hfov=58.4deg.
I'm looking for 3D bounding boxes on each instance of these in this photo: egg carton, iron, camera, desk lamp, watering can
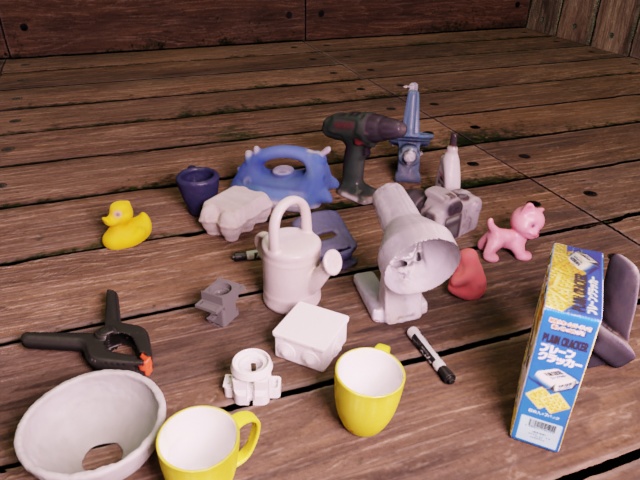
[{"bbox_3d":[-0.175,-0.059,1.197,0.107,0.069,0.151,18,34,26],"label":"egg carton"},{"bbox_3d":[-0.090,-0.154,1.290,0.258,0.141,0.119,6,31,9],"label":"iron"},{"bbox_3d":[0.244,-0.070,1.199,0.143,0.101,0.136,-21,37,-32],"label":"camera"},{"bbox_3d":[0.126,0.030,0.913,0.118,0.214,0.202,-7,31,-13],"label":"desk lamp"},{"bbox_3d":[-0.040,0.020,0.945,0.172,0.194,0.101,10,32,15],"label":"watering can"}]

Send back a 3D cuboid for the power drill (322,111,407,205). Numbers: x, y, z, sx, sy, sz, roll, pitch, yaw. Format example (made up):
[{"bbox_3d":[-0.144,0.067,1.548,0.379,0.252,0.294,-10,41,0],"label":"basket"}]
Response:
[{"bbox_3d":[0.098,-0.194,1.297,0.228,0.208,0.076,27,40,37],"label":"power drill"}]

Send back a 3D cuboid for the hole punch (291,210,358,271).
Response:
[{"bbox_3d":[0.010,0.004,1.075,0.109,0.091,0.100,-16,35,-27],"label":"hole punch"}]

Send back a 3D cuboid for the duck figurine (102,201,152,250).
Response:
[{"bbox_3d":[-0.387,-0.039,1.140,0.077,0.086,0.105,23,37,32],"label":"duck figurine"}]

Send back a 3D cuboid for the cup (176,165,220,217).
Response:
[{"bbox_3d":[-0.266,-0.106,1.249,0.092,0.095,0.117,-12,33,-21],"label":"cup"}]

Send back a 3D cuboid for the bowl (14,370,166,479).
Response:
[{"bbox_3d":[-0.265,0.238,0.685,0.167,0.075,0.167,1,30,0],"label":"bowl"}]

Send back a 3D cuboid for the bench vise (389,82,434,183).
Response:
[{"bbox_3d":[0.233,-0.262,1.407,0.121,0.220,0.207,-5,31,-10],"label":"bench vise"}]

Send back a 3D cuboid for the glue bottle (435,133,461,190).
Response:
[{"bbox_3d":[0.287,-0.155,1.273,0.037,0.173,0.078,-6,31,-12],"label":"glue bottle"}]

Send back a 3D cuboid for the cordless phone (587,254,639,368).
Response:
[{"bbox_3d":[0.414,0.086,0.855,0.094,0.185,0.147,-8,32,-14],"label":"cordless phone"}]

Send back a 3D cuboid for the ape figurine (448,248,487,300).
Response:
[{"bbox_3d":[0.254,0.054,0.996,0.078,0.092,0.075,-24,38,-35],"label":"ape figurine"}]

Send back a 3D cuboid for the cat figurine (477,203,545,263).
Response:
[{"bbox_3d":[0.377,-0.024,1.107,0.128,0.118,0.067,-4,31,-8],"label":"cat figurine"}]
